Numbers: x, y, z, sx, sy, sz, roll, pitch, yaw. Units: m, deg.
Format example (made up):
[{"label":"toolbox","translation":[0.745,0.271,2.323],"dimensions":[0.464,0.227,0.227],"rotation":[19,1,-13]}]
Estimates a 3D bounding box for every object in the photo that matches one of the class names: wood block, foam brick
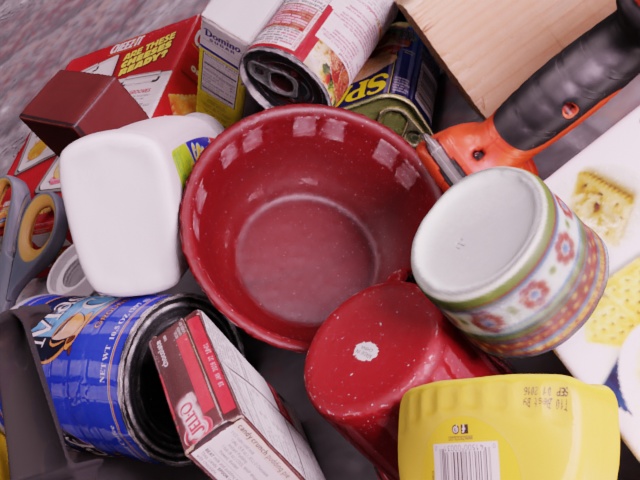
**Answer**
[{"label":"wood block","translation":[0.156,-0.172,0.650],"dimensions":[0.206,0.091,0.090],"rotation":[-36,12,9]},{"label":"foam brick","translation":[-0.178,-0.092,0.812],"dimensions":[0.078,0.053,0.051],"rotation":[14,62,43]}]

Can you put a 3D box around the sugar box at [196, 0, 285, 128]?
[{"label":"sugar box","translation":[-0.051,-0.148,0.790],"dimensions":[0.093,0.048,0.176],"rotation":[-57,-5,-19]}]

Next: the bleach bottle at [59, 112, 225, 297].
[{"label":"bleach bottle","translation":[-0.101,-0.046,0.729],"dimensions":[0.068,0.102,0.250],"rotation":[-6,16,8]}]

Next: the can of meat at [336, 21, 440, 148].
[{"label":"can of meat","translation":[0.032,-0.096,0.740],"dimensions":[0.102,0.057,0.084],"rotation":[-16,42,31]}]

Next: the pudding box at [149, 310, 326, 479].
[{"label":"pudding box","translation":[-0.039,0.102,0.562],"dimensions":[0.039,0.113,0.090],"rotation":[-36,37,4]}]

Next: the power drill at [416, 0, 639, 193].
[{"label":"power drill","translation":[0.151,-0.088,0.573],"dimensions":[0.188,0.184,0.057],"rotation":[-43,75,23]}]

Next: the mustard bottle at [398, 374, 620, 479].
[{"label":"mustard bottle","translation":[0.073,0.153,0.426],"dimensions":[0.096,0.058,0.191],"rotation":[-13,68,43]}]

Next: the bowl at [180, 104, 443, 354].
[{"label":"bowl","translation":[-0.004,0.001,0.638],"dimensions":[0.055,0.162,0.162],"rotation":[110,-175,-63]}]

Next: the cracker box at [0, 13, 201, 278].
[{"label":"cracker box","translation":[-0.174,-0.075,0.896],"dimensions":[0.164,0.072,0.213],"rotation":[-10,47,34]}]

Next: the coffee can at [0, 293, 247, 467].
[{"label":"coffee can","translation":[-0.131,0.085,0.672],"dimensions":[0.141,0.102,0.102],"rotation":[-3,52,40]}]

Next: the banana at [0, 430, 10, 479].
[{"label":"banana","translation":[-0.218,0.165,0.674],"dimensions":[0.070,0.037,0.198],"rotation":[-56,34,12]}]

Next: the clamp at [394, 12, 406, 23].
[{"label":"clamp","translation":[0.027,-0.195,0.856],"dimensions":[0.120,0.039,0.172],"rotation":[-48,43,1]}]

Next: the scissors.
[{"label":"scissors","translation":[-0.228,0.047,0.804],"dimensions":[0.096,0.016,0.202],"rotation":[-9,77,34]}]

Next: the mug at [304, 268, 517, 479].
[{"label":"mug","translation":[0.047,0.065,0.546],"dimensions":[0.093,0.081,0.117],"rotation":[-16,44,32]}]

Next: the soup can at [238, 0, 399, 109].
[{"label":"soup can","translation":[0.001,-0.133,0.699],"dimensions":[0.069,0.068,0.102],"rotation":[4,52,44]}]
